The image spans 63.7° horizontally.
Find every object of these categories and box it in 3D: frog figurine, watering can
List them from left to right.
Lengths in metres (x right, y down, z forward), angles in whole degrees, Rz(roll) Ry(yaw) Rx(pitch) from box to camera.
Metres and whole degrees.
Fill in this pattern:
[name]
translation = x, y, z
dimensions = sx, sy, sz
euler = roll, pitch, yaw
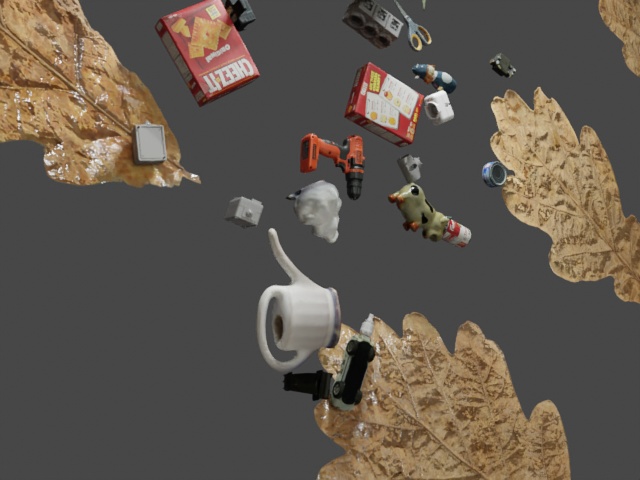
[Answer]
[watering can]
translation = -0.050, 0.151, 1.289
dimensions = 0.224, 0.103, 0.350
euler = 6, 83, -30
[frog figurine]
translation = 0.004, -0.067, 1.340
dimensions = 0.139, 0.121, 0.160
euler = -22, 85, -48
